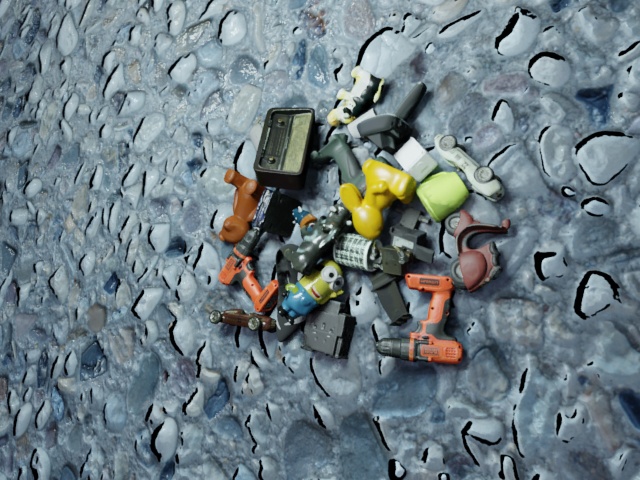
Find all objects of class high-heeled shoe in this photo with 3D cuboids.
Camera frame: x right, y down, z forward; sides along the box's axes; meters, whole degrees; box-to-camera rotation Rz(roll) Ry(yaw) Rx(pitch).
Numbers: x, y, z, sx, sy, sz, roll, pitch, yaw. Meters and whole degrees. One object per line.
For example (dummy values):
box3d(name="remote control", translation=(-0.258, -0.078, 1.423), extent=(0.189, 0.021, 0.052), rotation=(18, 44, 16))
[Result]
box3d(name="high-heeled shoe", translation=(-0.087, 0.134, 1.334), extent=(0.086, 0.145, 0.248), rotation=(16, 86, 35))

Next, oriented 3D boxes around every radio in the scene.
box3d(name="radio", translation=(-0.090, -0.241, 1.397), extent=(0.131, 0.073, 0.229), rotation=(5, 57, 7))

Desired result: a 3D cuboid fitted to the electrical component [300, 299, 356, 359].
box3d(name="electrical component", translation=(0.021, 0.211, 1.302), extent=(0.115, 0.058, 0.134), rotation=(7, 84, 32))

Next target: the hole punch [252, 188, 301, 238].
box3d(name="hole punch", translation=(-0.129, -0.076, 1.431), extent=(0.092, 0.115, 0.142), rotation=(25, 93, 42))

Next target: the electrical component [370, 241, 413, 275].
box3d(name="electrical component", translation=(0.158, 0.041, 1.206), extent=(0.102, 0.045, 0.078), rotation=(15, 111, 39))

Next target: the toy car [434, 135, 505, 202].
box3d(name="toy car", translation=(0.325, -0.162, 1.180), extent=(0.056, 0.073, 0.202), rotation=(-48, 59, 14))

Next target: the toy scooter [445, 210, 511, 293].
box3d(name="toy scooter", translation=(0.340, 0.016, 1.133), extent=(0.135, 0.075, 0.184), rotation=(-14, 68, 28))

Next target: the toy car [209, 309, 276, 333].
box3d(name="toy car", translation=(-0.204, 0.211, 1.427), extent=(0.202, 0.089, 0.053), rotation=(4, 84, 34))

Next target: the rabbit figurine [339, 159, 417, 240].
box3d(name="rabbit figurine", translation=(0.122, -0.089, 1.222), extent=(0.162, 0.122, 0.173), rotation=(22, 99, 5))

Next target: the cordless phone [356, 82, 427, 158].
box3d(name="cordless phone", translation=(0.182, -0.296, 1.256), extent=(0.089, 0.146, 0.184), rotation=(41, 104, 24))

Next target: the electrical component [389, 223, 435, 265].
box3d(name="electrical component", translation=(0.212, 0.014, 1.214), extent=(0.119, 0.048, 0.074), rotation=(18, 115, 35))

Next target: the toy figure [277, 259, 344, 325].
box3d(name="toy figure", translation=(-0.024, 0.119, 1.287), extent=(0.180, 0.082, 0.089), rotation=(-40, 45, -1))

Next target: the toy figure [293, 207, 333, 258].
box3d(name="toy figure", translation=(-0.021, -0.023, 1.380), extent=(0.064, 0.057, 0.155), rotation=(-45, 59, 23))

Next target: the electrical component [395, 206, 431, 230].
box3d(name="electrical component", translation=(0.211, -0.043, 1.257), extent=(0.094, 0.021, 0.063), rotation=(26, 94, 34))

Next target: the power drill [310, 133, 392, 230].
box3d(name="power drill", translation=(0.057, -0.152, 1.346), extent=(0.232, 0.086, 0.207), rotation=(-41, 57, 16))

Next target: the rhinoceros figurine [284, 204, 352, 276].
box3d(name="rhinoceros figurine", translation=(-0.003, -0.004, 1.263), extent=(0.190, 0.073, 0.112), rotation=(-52, 17, -14))

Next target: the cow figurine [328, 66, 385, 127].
box3d(name="cow figurine", translation=(0.095, -0.351, 1.376), extent=(0.098, 0.068, 0.167), rotation=(38, 102, 26))

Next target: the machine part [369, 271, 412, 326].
box3d(name="machine part", translation=(0.166, 0.129, 1.240), extent=(0.084, 0.039, 0.139), rotation=(-27, 65, 20))

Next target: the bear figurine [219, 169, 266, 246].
box3d(name="bear figurine", translation=(-0.227, -0.078, 1.484), extent=(0.120, 0.131, 0.195), rotation=(31, 91, 30))

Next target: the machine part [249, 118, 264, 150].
box3d(name="machine part", translation=(-0.135, -0.242, 1.490), extent=(0.079, 0.079, 0.243), rotation=(-38, 63, 20))
